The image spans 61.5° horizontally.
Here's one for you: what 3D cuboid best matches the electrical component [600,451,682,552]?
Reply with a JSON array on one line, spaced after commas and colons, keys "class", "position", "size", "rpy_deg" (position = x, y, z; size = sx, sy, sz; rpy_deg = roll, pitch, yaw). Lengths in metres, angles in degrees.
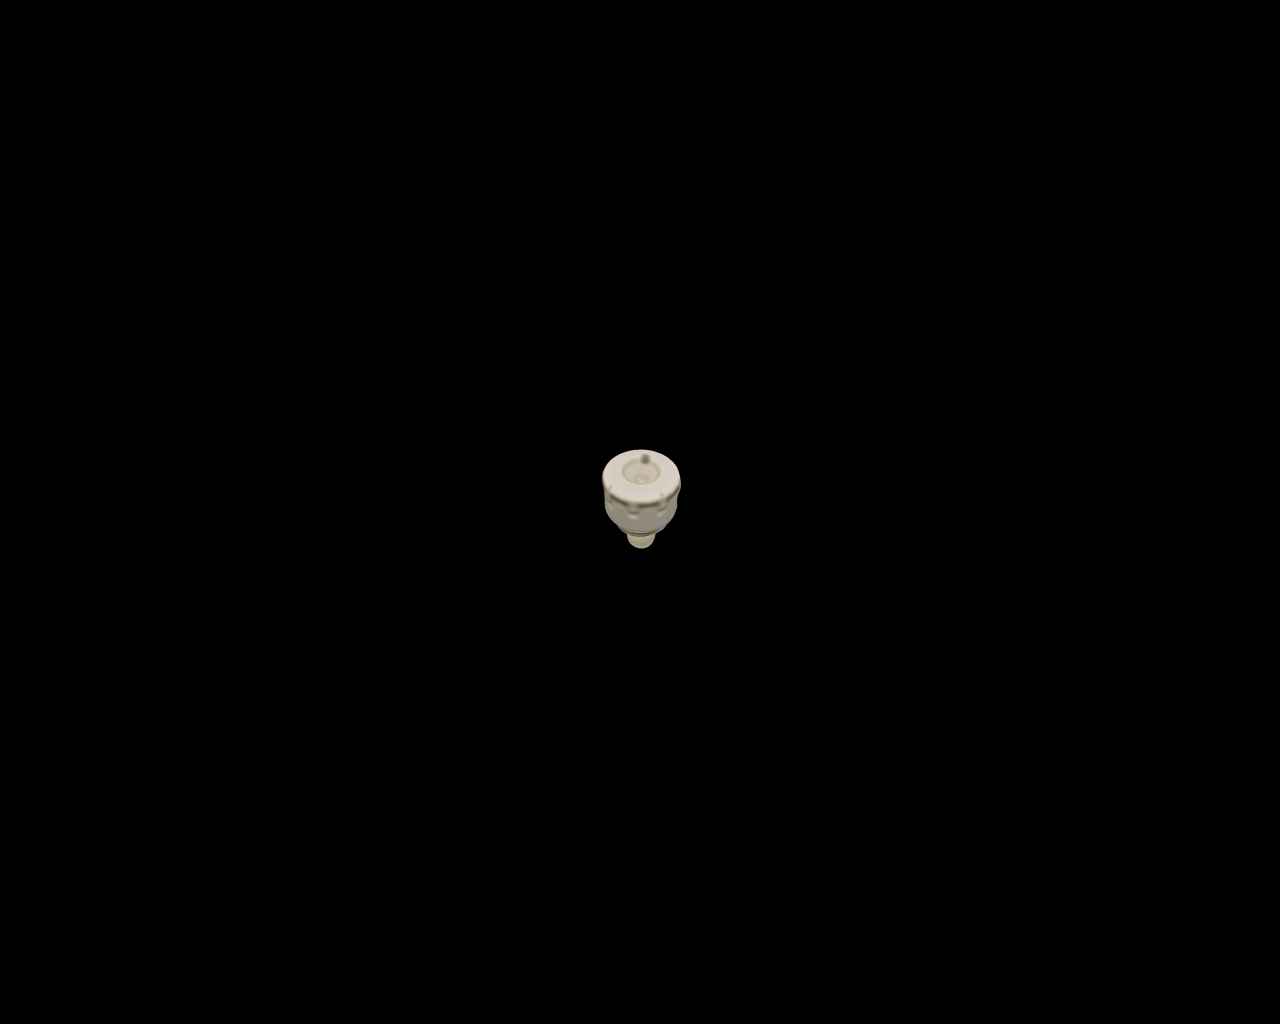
[{"class": "electrical component", "position": [0.001, -0.003, 0.650], "size": [0.048, 0.062, 0.048], "rpy_deg": [0, 45, 0]}]
